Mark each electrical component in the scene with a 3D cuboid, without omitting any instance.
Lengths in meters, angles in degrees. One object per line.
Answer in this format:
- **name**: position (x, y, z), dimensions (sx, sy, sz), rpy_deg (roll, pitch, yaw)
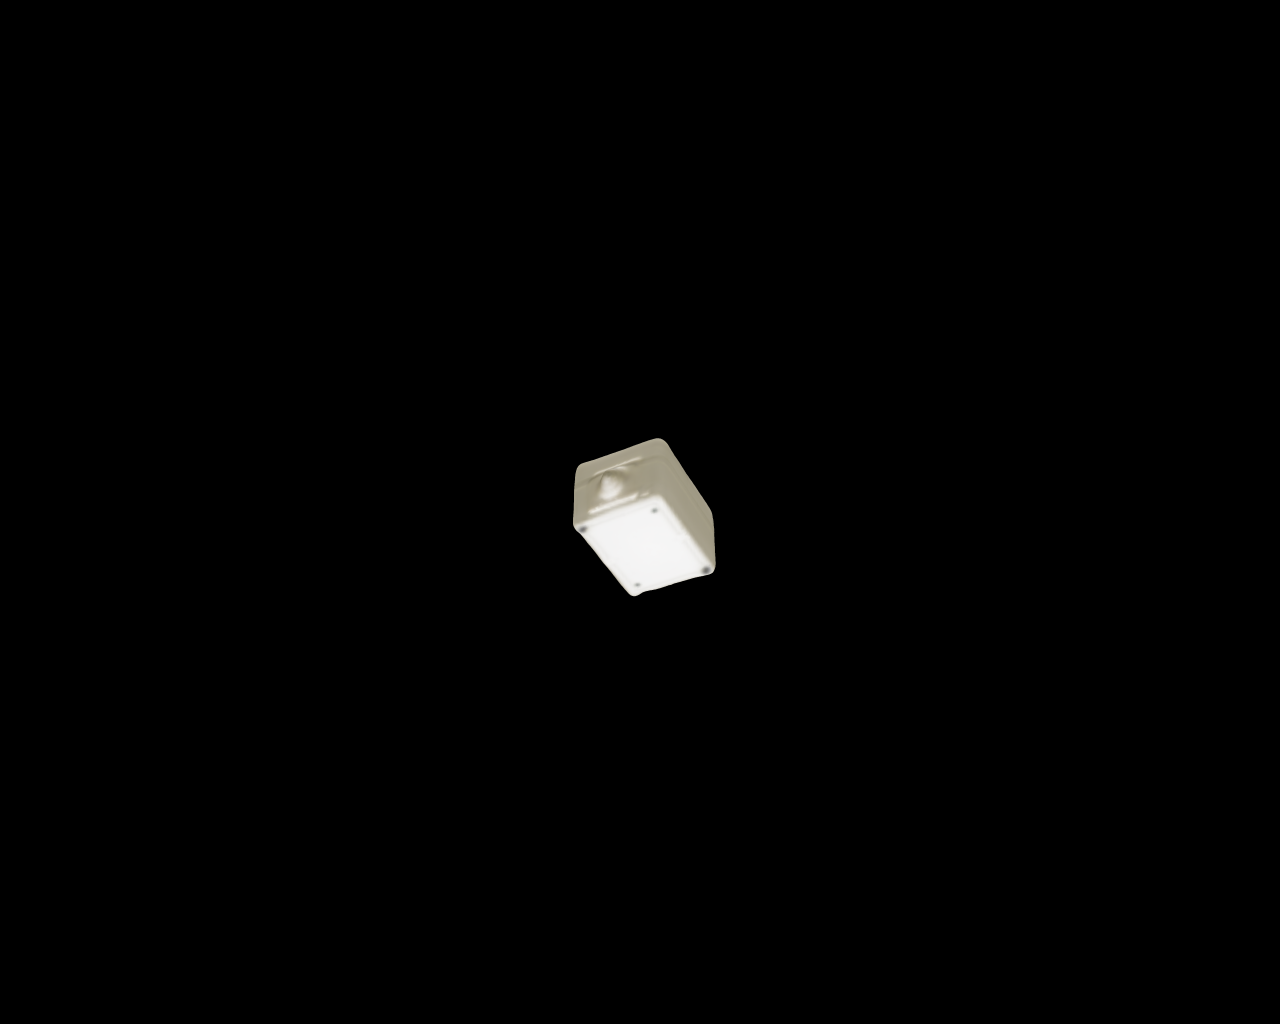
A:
- **electrical component**: position (0.001, -0.003, 0.650), dimensions (0.061, 0.061, 0.096), rpy_deg (-19, -46, 19)
